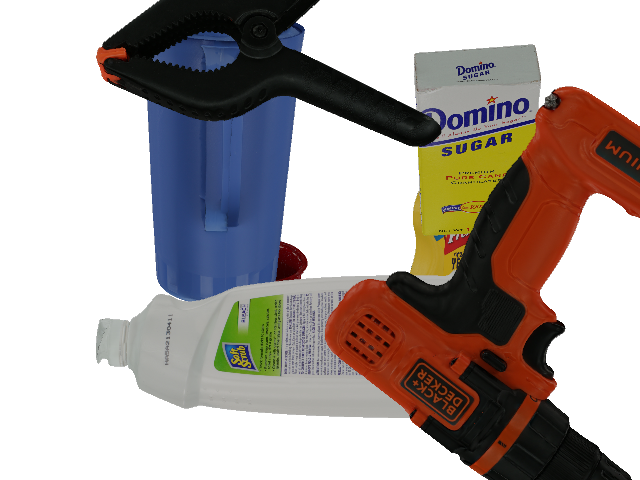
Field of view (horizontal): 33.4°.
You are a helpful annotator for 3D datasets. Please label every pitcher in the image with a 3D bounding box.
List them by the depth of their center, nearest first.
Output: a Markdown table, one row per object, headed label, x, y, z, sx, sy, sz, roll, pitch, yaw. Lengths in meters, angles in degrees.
| label | x | y | z | sx | sy | sz | roll | pitch | yaw |
| --- | --- | --- | --- | --- | --- | --- | --- | --- | --- |
| pitcher | -0.086 | -0.068 | 0.909 | 0.145 | 0.243 | 0.148 | 20 | 27 | 36 |

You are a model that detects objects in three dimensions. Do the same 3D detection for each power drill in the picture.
| label | x | y | z | sx | sy | sz | roll | pitch | yaw |
| --- | --- | --- | --- | --- | --- | --- | --- | --- | --- |
| power drill | 0.120 | 0.034 | 0.528 | 0.184 | 0.188 | 0.057 | 36 | 11 | 5 |

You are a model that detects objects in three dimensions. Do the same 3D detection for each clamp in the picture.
| label | x | y | z | sx | sy | sz | roll | pitch | yaw |
| --- | --- | --- | --- | --- | --- | --- | --- | --- | --- |
| clamp | -0.031 | -0.115 | 0.667 | 0.210 | 0.164 | 0.036 | -15 | -18 | -7 |

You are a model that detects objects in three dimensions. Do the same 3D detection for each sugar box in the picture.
| label | x | y | z | sx | sy | sz | roll | pitch | yaw |
| --- | --- | --- | --- | --- | --- | --- | --- | --- | --- |
| sugar box | 0.123 | -0.074 | 0.850 | 0.093 | 0.048 | 0.176 | -4 | -36 | 6 |

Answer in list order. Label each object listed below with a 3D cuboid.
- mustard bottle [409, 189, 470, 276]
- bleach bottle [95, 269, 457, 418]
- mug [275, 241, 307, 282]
| label | x | y | z | sx | sy | sz | roll | pitch | yaw |
| --- | --- | --- | --- | --- | --- | --- | --- | --- | --- |
| mustard bottle | 0.144 | -0.017 | 1.147 | 0.096 | 0.192 | 0.058 | -8 | 22 | -24 |
| bleach bottle | -0.021 | 0.065 | 0.714 | 0.250 | 0.102 | 0.068 | 3 | -31 | -4 |
| mug | -0.052 | 0.059 | 1.033 | 0.117 | 0.081 | 0.093 | 26 | 34 | 37 |
